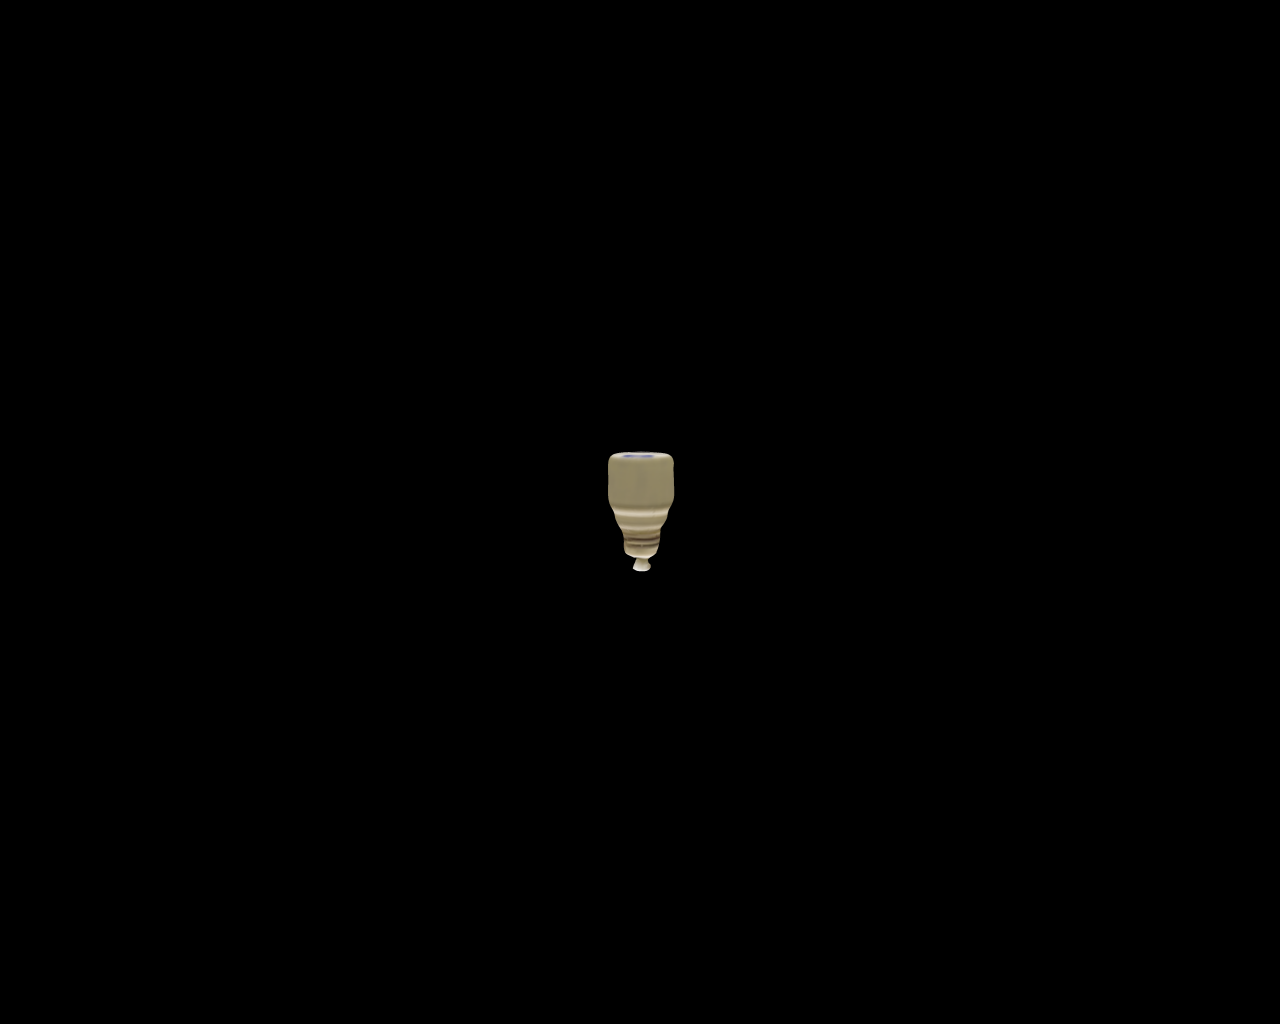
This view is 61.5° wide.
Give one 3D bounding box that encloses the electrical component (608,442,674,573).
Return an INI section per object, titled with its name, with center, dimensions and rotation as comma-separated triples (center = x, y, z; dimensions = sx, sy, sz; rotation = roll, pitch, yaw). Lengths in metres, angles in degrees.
[electrical component]
center = 0.001, -0.003, 0.650
dimensions = 0.040, 0.078, 0.040
rotation = 0, 7, 0
